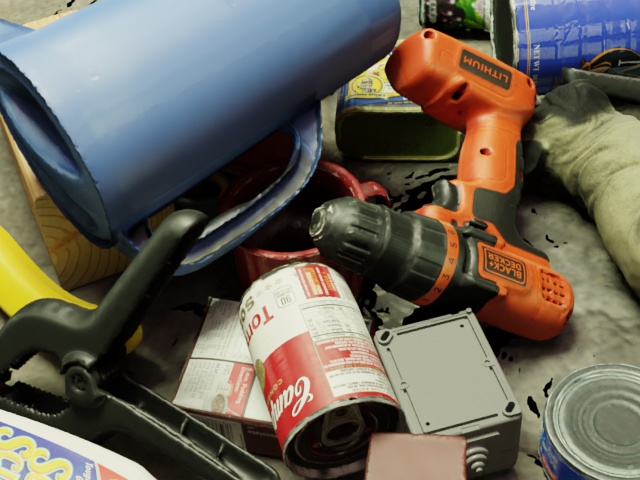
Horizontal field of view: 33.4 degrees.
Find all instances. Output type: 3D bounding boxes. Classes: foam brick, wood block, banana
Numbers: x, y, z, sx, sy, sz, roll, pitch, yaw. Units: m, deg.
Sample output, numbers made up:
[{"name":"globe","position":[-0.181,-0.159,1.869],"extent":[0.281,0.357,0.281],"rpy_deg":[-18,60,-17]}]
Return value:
[{"name":"foam brick","position":[0.051,0.143,0.556],"extent":[0.051,0.078,0.053],"rpy_deg":[2,46,9]},{"name":"wood block","position":[-0.183,-0.074,0.788],"extent":[0.090,0.090,0.206],"rpy_deg":[-19,46,-15]},{"name":"banana","position":[-0.173,0.036,0.696],"extent":[0.198,0.070,0.037],"rpy_deg":[18,13,38]}]

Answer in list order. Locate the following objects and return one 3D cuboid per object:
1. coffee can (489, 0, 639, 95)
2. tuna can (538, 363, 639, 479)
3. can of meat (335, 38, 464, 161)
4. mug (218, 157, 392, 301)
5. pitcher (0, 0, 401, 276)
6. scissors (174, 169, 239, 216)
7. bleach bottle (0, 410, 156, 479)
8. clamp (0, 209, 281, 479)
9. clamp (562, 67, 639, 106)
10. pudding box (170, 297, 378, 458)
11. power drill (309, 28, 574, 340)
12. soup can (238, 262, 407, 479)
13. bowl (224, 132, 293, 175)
[{"name":"coffee can","position":[0.210,-0.167,0.829],"extent":[0.140,0.103,0.103],"rpy_deg":[-5,45,1]},{"name":"tuna can","position":[0.168,0.112,0.606],"extent":[0.086,0.034,0.086],"rpy_deg":[-3,45,3]},{"name":"can of meat","position":[0.062,-0.107,0.819],"extent":[0.102,0.057,0.084],"rpy_deg":[0,47,7]},{"name":"mug","position":[-0.005,0.001,0.700],"extent":[0.117,0.081,0.093],"rpy_deg":[-27,49,-19]},{"name":"pitcher","position":[-0.064,-0.100,0.659],"extent":[0.242,0.149,0.145],"rpy_deg":[-33,39,-21]},{"name":"scissors","position":[-0.037,-0.022,0.773],"extent":[0.096,0.016,0.202],"rpy_deg":[-33,51,-22]},{"name":"bleach bottle","position":[-0.142,0.148,0.586],"extent":[0.251,0.068,0.102],"rpy_deg":[11,44,12]},{"name":"clamp","position":[-0.121,0.085,0.617],"extent":[0.210,0.164,0.036],"rpy_deg":[-17,5,31]},{"name":"clamp","position":[0.274,-0.120,0.761],"extent":[0.171,0.120,0.039],"rpy_deg":[33,19,0]},{"name":"pudding box","position":[-0.026,0.084,0.651],"extent":[0.113,0.039,0.090],"rpy_deg":[8,48,11]},{"name":"power drill","position":[0.078,-0.040,0.675],"extent":[0.184,0.057,0.187],"rpy_deg":[22,56,-27]},{"name":"soup can","position":[-0.001,0.070,0.588],"extent":[0.068,0.068,0.102],"rpy_deg":[-15,49,-9]},{"name":"bowl","position":[-0.060,-0.112,0.782],"extent":[0.162,0.055,0.162],"rpy_deg":[24,28,-14]}]
